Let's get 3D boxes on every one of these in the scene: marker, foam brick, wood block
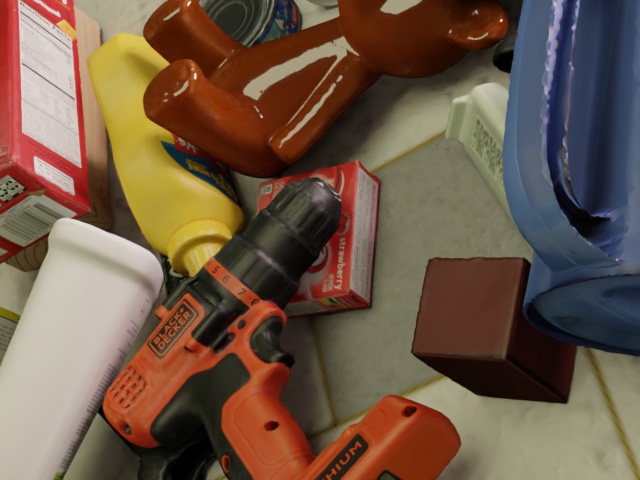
[{"bbox_3d":[-0.097,0.016,0.714,0.020,0.020,0.121,-30,52,19],"label":"marker"},{"bbox_3d":[0.088,0.045,0.529,0.053,0.078,0.051,0,68,35],"label":"foam brick"},{"bbox_3d":[-0.226,-0.093,0.816,0.090,0.090,0.206,-26,54,23],"label":"wood block"}]

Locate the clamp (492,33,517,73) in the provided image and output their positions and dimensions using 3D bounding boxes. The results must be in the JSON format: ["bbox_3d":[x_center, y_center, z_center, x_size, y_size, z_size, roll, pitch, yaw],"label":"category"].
[{"bbox_3d":[0.186,-0.098,0.562,0.172,0.039,0.120,-30,64,18],"label":"clamp"}]

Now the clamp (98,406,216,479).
[{"bbox_3d":[-0.095,0.152,0.628,0.210,0.036,0.164,-3,62,33],"label":"clamp"}]

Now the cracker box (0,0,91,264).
[{"bbox_3d":[-0.241,-0.078,0.708,0.164,0.072,0.214,-28,52,21],"label":"cracker box"}]

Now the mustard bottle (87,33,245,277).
[{"bbox_3d":[-0.094,-0.045,0.692,0.058,0.096,0.192,-34,51,15],"label":"mustard bottle"}]

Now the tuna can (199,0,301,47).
[{"bbox_3d":[-0.058,-0.150,0.764,0.086,0.033,0.086,-17,58,28],"label":"tuna can"}]

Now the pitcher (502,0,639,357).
[{"bbox_3d":[0.156,-0.076,0.465,0.145,0.149,0.243,4,72,10],"label":"pitcher"}]

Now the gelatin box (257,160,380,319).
[{"bbox_3d":[-0.004,0.001,0.649,0.073,0.030,0.089,-10,62,31],"label":"gelatin box"}]

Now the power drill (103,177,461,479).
[{"bbox_3d":[-0.014,0.071,0.563,0.184,0.057,0.188,-51,46,0],"label":"power drill"}]

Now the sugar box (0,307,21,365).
[{"bbox_3d":[-0.218,0.136,0.688,0.048,0.093,0.176,-3,65,35],"label":"sugar box"}]

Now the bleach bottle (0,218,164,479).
[{"bbox_3d":[-0.169,0.118,0.613,0.068,0.102,0.250,22,75,2],"label":"bleach bottle"}]
